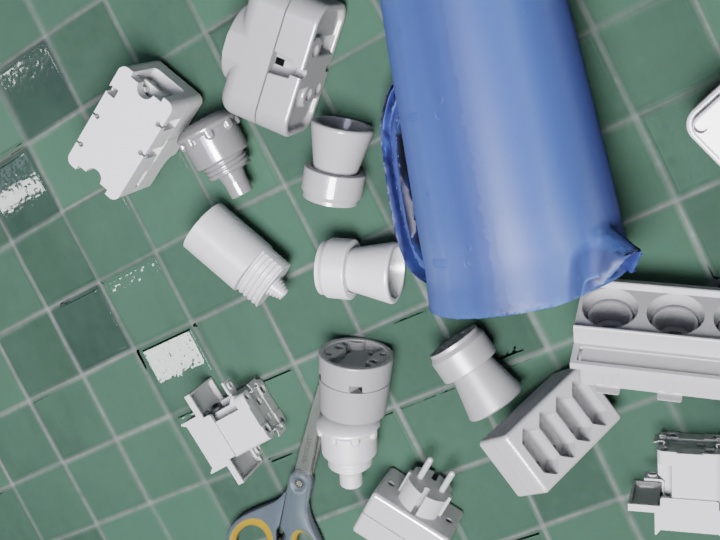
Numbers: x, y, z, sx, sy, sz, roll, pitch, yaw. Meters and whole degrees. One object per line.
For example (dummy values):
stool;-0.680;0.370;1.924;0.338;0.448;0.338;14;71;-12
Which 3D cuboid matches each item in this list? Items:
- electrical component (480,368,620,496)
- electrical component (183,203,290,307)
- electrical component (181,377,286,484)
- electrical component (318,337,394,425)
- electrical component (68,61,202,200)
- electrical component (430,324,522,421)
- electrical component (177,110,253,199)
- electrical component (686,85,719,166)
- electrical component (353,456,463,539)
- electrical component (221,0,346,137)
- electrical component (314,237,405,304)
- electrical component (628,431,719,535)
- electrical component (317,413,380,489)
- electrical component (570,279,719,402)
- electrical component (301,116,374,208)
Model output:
electrical component;0.123;0.114;0.750;0.047;0.083;0.076;53;153;-1
electrical component;-0.087;-0.008;0.801;0.081;0.043;0.043;40;114;5
electrical component;-0.096;0.120;0.843;0.064;0.042;0.081;-30;94;23
electrical component;-0.004;0.082;0.793;0.055;0.055;0.047;10;112;17
electrical component;-0.164;-0.104;0.794;0.050;0.056;0.089;40;114;5
electrical component;0.082;0.073;0.764;0.045;0.045;0.055;-34;92;25
electrical component;-0.101;-0.083;0.785;0.048;0.048;0.062;-23;103;24
electrical component;0.262;-0.077;0.648;0.113;0.057;0.078;46;115;2
electrical component;0.045;0.174;0.805;0.066;0.047;0.076;31;113;9
electrical component;-0.056;-0.148;0.744;0.059;0.054;0.095;24;112;12
electrical component;0.000;0.000;0.772;0.055;0.045;0.045;5;107;19
electrical component;0.226;0.145;0.735;0.081;0.042;0.063;0;102;19
electrical component;-0.008;0.136;0.815;0.048;0.048;0.062;6;115;18
electrical component;0.204;0.048;0.698;0.121;0.078;0.063;5;136;18
electrical component;-0.016;-0.076;0.756;0.045;0.045;0.055;16;110;15
